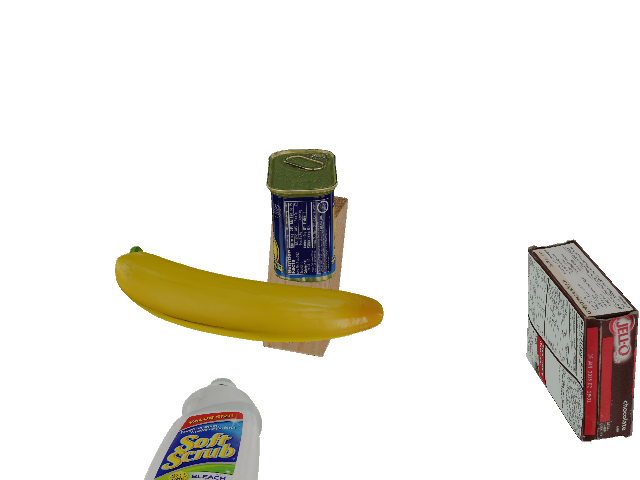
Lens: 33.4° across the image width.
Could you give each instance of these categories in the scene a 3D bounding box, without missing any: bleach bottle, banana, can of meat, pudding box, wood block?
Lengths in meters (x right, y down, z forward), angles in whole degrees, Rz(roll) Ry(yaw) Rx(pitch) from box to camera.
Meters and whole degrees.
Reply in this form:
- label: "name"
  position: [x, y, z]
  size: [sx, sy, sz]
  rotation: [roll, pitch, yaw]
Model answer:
- label: "bleach bottle"
  position: [-0.105, 0.196, 0.927]
  size: [0.102, 0.068, 0.251]
  rotation: [-2, 23, 1]
- label: "banana"
  position: [-0.061, 0.033, 0.681]
  size: [0.198, 0.037, 0.069]
  rotation: [14, 33, 25]
- label: "can of meat"
  position: [-0.015, -0.022, 0.903]
  size: [0.057, 0.084, 0.102]
  rotation: [-2, 23, 0]
- label: "pudding box"
  position: [0.168, 0.062, 0.696]
  size: [0.039, 0.090, 0.113]
  rotation: [-7, 24, -7]
- label: "wood block"
  position: [-0.022, 0.044, 1.487]
  size: [0.090, 0.206, 0.090]
  rotation: [9, 22, 9]
